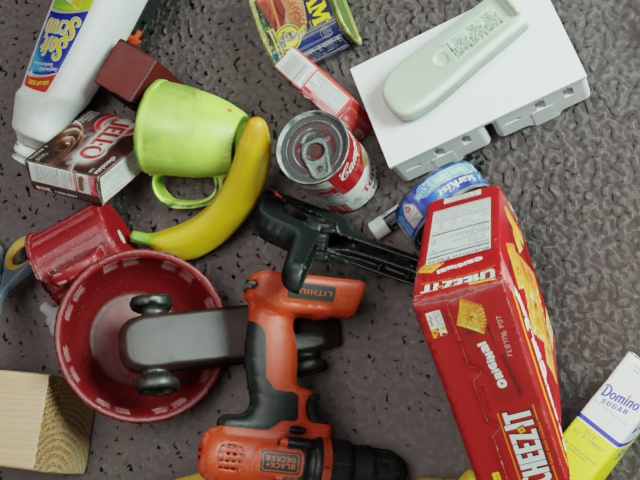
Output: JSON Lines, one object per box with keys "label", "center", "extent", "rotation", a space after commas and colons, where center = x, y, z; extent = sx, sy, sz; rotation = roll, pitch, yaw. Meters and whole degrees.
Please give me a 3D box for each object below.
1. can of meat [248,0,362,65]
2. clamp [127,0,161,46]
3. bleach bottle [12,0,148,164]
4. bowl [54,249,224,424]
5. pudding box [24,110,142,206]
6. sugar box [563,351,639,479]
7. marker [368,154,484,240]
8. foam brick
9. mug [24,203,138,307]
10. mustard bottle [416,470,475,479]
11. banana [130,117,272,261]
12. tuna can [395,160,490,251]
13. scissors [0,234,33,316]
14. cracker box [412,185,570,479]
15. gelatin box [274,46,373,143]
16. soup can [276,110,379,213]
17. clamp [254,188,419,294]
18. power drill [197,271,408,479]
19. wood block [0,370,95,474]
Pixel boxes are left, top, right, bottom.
{"label": "can of meat", "center": [-0.017, -0.221, 1.050], "extent": [0.084, 0.057, 0.102], "rotation": [-24, 70, 16]}
{"label": "clamp", "center": [-0.200, -0.297, 1.143], "extent": [0.120, 0.039, 0.171], "rotation": [-21, 76, 25]}
{"label": "bleach bottle", "center": [-0.253, -0.188, 1.103], "extent": [0.103, 0.067, 0.251], "rotation": [38, 107, 38]}
{"label": "bowl", "center": [-0.170, 0.091, 1.006], "extent": [0.162, 0.055, 0.162], "rotation": [2, 81, -16]}
{"label": "pudding box", "center": [-0.224, -0.085, 1.068], "extent": [0.090, 0.039, 0.113], "rotation": [12, 40, 23]}
{"label": "sugar box", "center": [0.210, 0.174, 0.849], "extent": [0.048, 0.093, 0.176], "rotation": [41, 93, 23]}
{"label": "marker", "center": [0.099, -0.041, 0.983], "extent": [0.121, 0.020, 0.020], "rotation": [-34, 68, 9]}
{"label": "foam brick", "center": [-0.180, -0.158, 1.081], "extent": [0.053, 0.078, 0.051], "rotation": [32, 87, 24]}
{"label": "mug", "center": [-0.230, 0.016, 1.041], "extent": [0.081, 0.117, 0.093], "rotation": [-29, 100, 6]}
{"label": "mustard bottle", "center": [0.084, 0.258, 0.893], "extent": [0.191, 0.058, 0.096], "rotation": [-44, 70, 5]}
{"label": "banana", "center": [-0.099, -0.035, 1.018], "extent": [0.198, 0.069, 0.037], "rotation": [-41, 31, 27]}
{"label": "tuna can", "center": [0.109, -0.030, 0.940], "extent": [0.086, 0.086, 0.034], "rotation": [-39, 66, 7]}
{"label": "scissors", "center": [-0.311, 0.058, 1.066], "extent": [0.096, 0.016, 0.202], "rotation": [-27, 42, -2]}
{"label": "cracker box", "center": [0.133, 0.068, 0.810], "extent": [0.072, 0.213, 0.164], "rotation": [-17, 107, 14]}
{"label": "gelatin box", "center": [0.005, -0.136, 1.011], "extent": [0.030, 0.073, 0.089], "rotation": [-48, 67, 4]}
{"label": "soup can", "center": [0.009, -0.069, 0.976], "extent": [0.069, 0.102, 0.068], "rotation": [-5, 74, 18]}
{"label": "clamp", "center": [-0.006, 0.001, 0.945], "extent": [0.210, 0.164, 0.036], "rotation": [32, 115, 47]}
{"label": "power drill", "center": [-0.006, 0.126, 0.923], "extent": [0.184, 0.057, 0.187], "rotation": [8, 78, -14]}
{"label": "wood block", "center": [-0.335, 0.174, 1.051], "extent": [0.206, 0.090, 0.091], "rotation": [1, 77, 21]}
